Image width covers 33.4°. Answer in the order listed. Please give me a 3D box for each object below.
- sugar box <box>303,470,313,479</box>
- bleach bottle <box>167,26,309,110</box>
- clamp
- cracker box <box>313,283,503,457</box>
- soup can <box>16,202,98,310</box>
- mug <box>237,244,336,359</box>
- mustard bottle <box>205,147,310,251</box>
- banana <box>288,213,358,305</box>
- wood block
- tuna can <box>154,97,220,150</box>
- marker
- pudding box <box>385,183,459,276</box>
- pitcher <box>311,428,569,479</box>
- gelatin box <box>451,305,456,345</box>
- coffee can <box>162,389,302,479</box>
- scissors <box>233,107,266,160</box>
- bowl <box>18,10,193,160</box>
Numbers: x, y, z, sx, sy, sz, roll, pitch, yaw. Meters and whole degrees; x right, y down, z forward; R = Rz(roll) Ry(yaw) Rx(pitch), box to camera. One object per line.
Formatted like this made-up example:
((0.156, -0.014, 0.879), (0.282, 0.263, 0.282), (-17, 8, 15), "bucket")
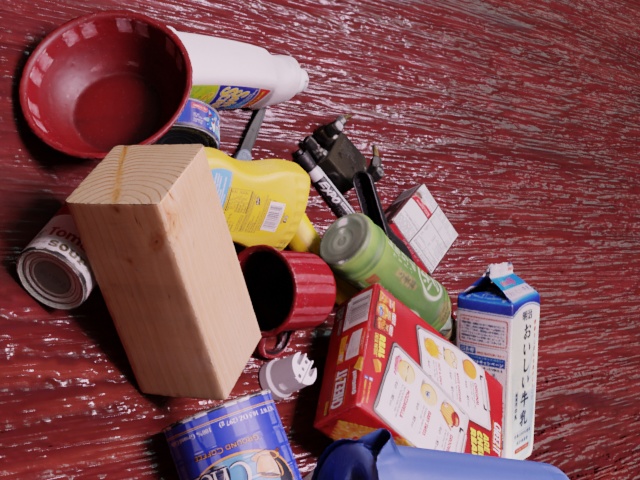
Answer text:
((0.037, 0.259, 1.078), (0.175, 0.048, 0.093), (-28, 90, -52), "sugar box")
((-0.096, -0.177, 1.145), (0.250, 0.103, 0.068), (-9, 76, -51), "bleach bottle")
((0.073, 0.003, 1.265), (0.171, 0.039, 0.120), (50, 45, -39), "clamp")
((0.098, 0.173, 1.116), (0.213, 0.072, 0.164), (39, 39, -25), "cracker box")
((-0.209, 0.004, 0.928), (0.068, 0.069, 0.102), (49, 40, -17), "soup can")
((-0.039, 0.064, 1.085), (0.081, 0.093, 0.117), (3, 97, -55), "mug")
((-0.108, -0.042, 1.053), (0.191, 0.096, 0.058), (7, 27, -35), "mustard bottle")
((-0.006, 0.011, 1.194), (0.197, 0.037, 0.069), (52, 14, -17), "banana")
((-0.128, 0.030, 0.916), (0.090, 0.090, 0.206), (-60, 144, -48), "wood block")
((-0.142, -0.106, 1.061), (0.086, 0.086, 0.034), (23, 53, -40), "tuna can")
((0.010, -0.059, 1.267), (0.121, 0.020, 0.020), (52, 38, -13), "marker")
((0.123, -0.009, 1.354), (0.090, 0.039, 0.113), (55, 39, -10), "pudding box")
((0.116, 0.266, 0.988), (0.242, 0.149, 0.145), (9, 58, -28), "pitcher")
((0.131, 0.112, 1.293), (0.089, 0.030, 0.073), (7, 63, -45), "gelatin box")
((-0.067, 0.214, 0.934), (0.102, 0.103, 0.140), (-8, 74, -52), "coffee can")
((-0.077, -0.070, 1.173), (0.096, 0.016, 0.201), (54, 38, -13), "scissors")
((-0.195, -0.134, 0.999), (0.055, 0.162, 0.162), (83, 0, -65), "bowl")
